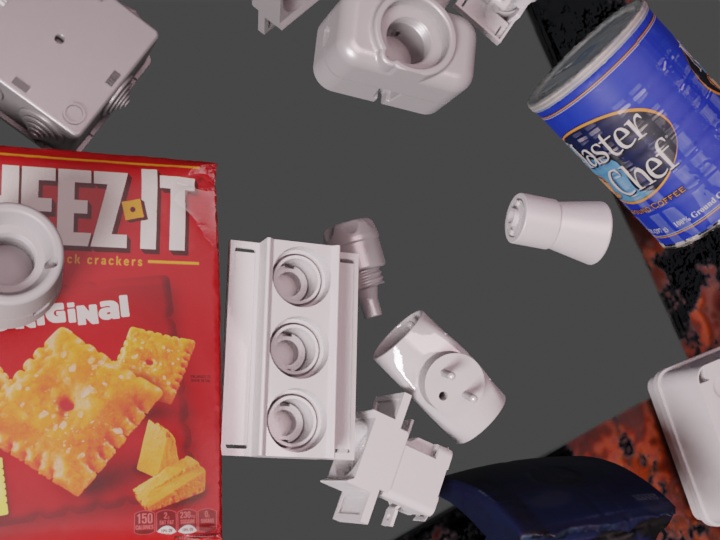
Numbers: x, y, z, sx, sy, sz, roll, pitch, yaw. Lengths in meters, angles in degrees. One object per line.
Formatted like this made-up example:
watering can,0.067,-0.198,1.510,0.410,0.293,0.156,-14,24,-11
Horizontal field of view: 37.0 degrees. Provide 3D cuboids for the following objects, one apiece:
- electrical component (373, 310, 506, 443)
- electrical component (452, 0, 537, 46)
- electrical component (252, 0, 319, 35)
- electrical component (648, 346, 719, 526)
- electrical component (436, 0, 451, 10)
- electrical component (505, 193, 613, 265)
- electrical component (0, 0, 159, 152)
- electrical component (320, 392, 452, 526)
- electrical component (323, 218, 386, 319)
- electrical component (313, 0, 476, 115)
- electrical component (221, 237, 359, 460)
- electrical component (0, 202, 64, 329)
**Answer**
electrical component,0.053,0.067,0.657,0.043,0.079,0.077,-45,98,-7
electrical component,0.106,-0.202,0.743,0.042,0.064,0.081,38,67,-12
electrical component,-0.031,-0.219,0.690,0.063,0.078,0.121,39,66,13
electrical component,0.258,0.112,0.742,0.078,0.057,0.113,-17,86,-24
electrical component,0.046,-0.192,0.731,0.040,0.040,0.046,34,73,-12
electrical component,0.132,-0.030,0.731,0.065,0.044,0.044,10,75,-15
electrical component,-0.176,-0.125,0.621,0.100,0.048,0.099,37,68,-12
electrical component,0.018,0.119,0.653,0.064,0.042,0.081,27,71,-19
electrical component,0.000,0.000,0.674,0.035,0.035,0.061,-15,88,-24
electrical component,0.025,-0.143,0.700,0.095,0.059,0.053,11,75,-19
electrical component,-0.044,0.049,0.630,0.079,0.063,0.121,6,77,-21
electrical component,-0.171,-0.003,0.520,0.055,0.047,0.055,5,75,-19
